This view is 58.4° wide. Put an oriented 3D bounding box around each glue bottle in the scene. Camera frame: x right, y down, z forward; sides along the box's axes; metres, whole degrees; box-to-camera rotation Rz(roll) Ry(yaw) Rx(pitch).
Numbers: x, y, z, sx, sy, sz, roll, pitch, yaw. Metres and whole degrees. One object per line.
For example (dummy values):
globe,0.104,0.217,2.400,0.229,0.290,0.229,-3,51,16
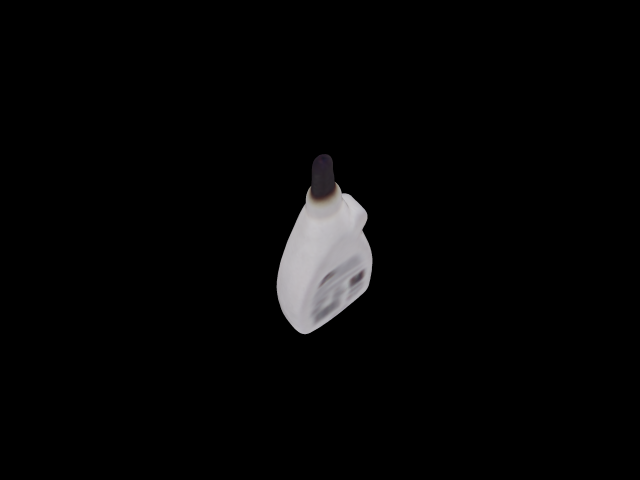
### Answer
glue bottle,0.004,0.001,0.400,0.078,0.173,0.037,-33,62,-20
